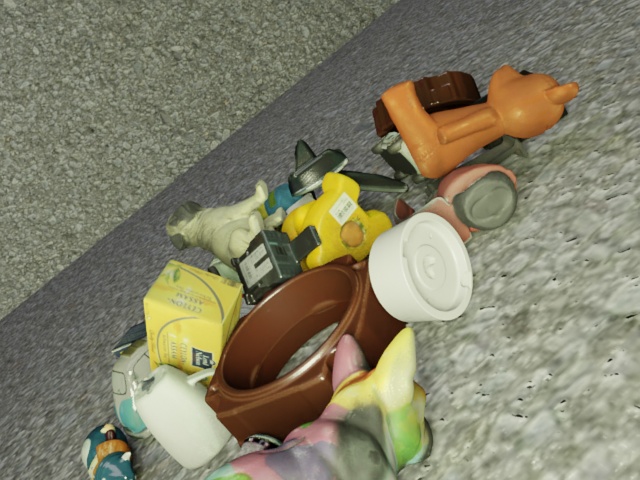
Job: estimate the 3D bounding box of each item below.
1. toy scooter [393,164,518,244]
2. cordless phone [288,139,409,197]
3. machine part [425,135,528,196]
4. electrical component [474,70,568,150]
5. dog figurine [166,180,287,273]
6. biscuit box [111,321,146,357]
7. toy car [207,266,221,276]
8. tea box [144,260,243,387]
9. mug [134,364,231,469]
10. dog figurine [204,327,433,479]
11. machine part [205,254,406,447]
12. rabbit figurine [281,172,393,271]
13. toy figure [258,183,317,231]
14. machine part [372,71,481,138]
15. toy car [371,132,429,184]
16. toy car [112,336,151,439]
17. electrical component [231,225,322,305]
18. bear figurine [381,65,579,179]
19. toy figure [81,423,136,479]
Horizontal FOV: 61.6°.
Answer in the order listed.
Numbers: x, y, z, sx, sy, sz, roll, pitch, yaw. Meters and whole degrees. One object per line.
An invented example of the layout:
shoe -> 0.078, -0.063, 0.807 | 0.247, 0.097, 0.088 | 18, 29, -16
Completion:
toy scooter -> 0.143, -0.033, 0.651 | 0.184, 0.075, 0.135 | -37, 18, 11
cordless phone -> 0.043, -0.100, 0.864 | 0.146, 0.184, 0.088 | -135, 53, -84
machine part -> 0.205, -0.091, 0.718 | 0.139, 0.039, 0.084 | -33, 17, 16
electrical component -> 0.271, -0.186, 0.778 | 0.115, 0.058, 0.134 | -31, 23, 11
dog figurine -> -0.157, 0.008, 0.849 | 0.191, 0.121, 0.172 | -15, 41, 15
biscuit box -> -0.256, 0.162, 0.896 | 0.203, 0.059, 0.063 | -23, 24, 33
toy car -> -0.218, 0.075, 0.872 | 0.089, 0.053, 0.202 | -23, 2, -23
tea box -> -0.156, 0.113, 0.666 | 0.169, 0.098, 0.068 | 102, -172, -45
mug -> -0.151, 0.189, 0.614 | 0.109, 0.107, 0.081 | -39, 23, 3
dog figurine -> 0.000, 0.152, 0.374 | 0.108, 0.191, 0.219 | -23, 41, 48
machine part -> -0.014, 0.117, 0.576 | 0.201, 0.087, 0.201 | -26, 26, 26
rabbit figurine -> -0.002, -0.002, 0.774 | 0.162, 0.121, 0.173 | -59, 28, -10
toy figure -> -0.088, -0.053, 1.042 | 0.180, 0.082, 0.089 | -33, 9, 24
machine part -> 0.175, -0.220, 0.889 | 0.179, 0.056, 0.179 | -15, -4, -1
toy car -> 0.132, -0.131, 0.825 | 0.056, 0.073, 0.202 | -42, 10, 2
toy car -> -0.232, 0.187, 0.753 | 0.109, 0.102, 0.161 | -7, 39, 51
electrical component -> -0.054, 0.026, 0.686 | 0.119, 0.075, 0.047 | -36, -25, 33
bear figurine -> 0.190, -0.161, 0.647 | 0.196, 0.132, 0.120 | -29, -5, 15
toy figure -> -0.268, 0.280, 0.681 | 0.058, 0.064, 0.154 | -28, 12, -24
